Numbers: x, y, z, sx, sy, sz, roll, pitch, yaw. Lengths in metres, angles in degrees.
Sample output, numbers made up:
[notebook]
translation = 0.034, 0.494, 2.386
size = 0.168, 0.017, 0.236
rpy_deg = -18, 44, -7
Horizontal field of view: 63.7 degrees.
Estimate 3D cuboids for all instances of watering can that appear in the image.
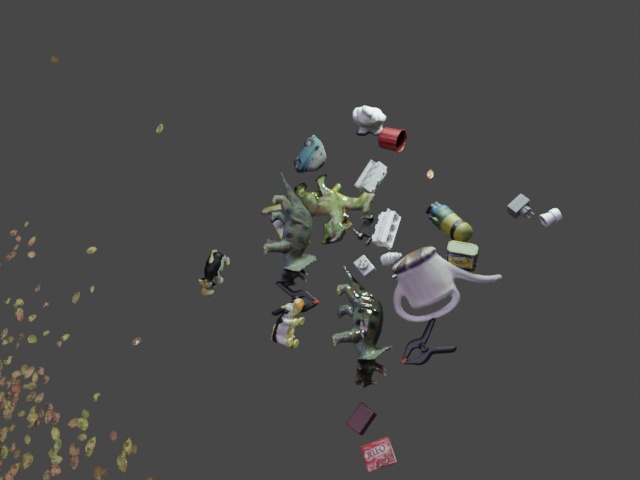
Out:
[watering can]
translation = 0.380, 0.121, 1.643
size = 0.347, 0.104, 0.224
rpy_deg = -28, 91, 6

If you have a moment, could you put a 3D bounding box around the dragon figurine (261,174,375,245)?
[dragon figurine]
translation = 0.006, -0.095, 1.896
size = 0.410, 0.120, 0.247
rpy_deg = -25, 64, 0

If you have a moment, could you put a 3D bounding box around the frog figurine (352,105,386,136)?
[frog figurine]
translation = 0.188, -0.488, 2.020
size = 0.138, 0.156, 0.124
rpy_deg = 24, 72, 27
